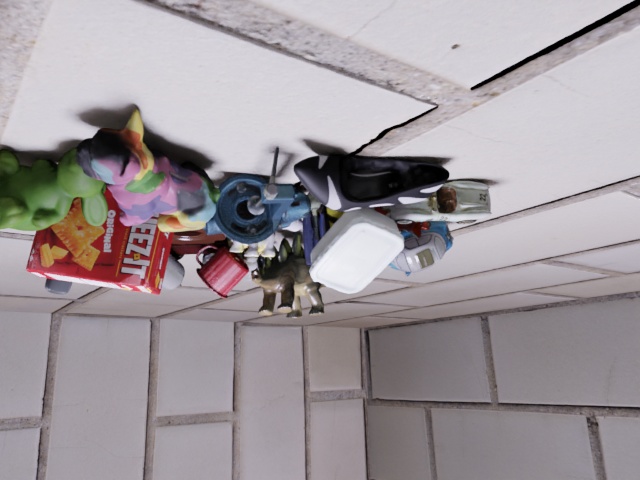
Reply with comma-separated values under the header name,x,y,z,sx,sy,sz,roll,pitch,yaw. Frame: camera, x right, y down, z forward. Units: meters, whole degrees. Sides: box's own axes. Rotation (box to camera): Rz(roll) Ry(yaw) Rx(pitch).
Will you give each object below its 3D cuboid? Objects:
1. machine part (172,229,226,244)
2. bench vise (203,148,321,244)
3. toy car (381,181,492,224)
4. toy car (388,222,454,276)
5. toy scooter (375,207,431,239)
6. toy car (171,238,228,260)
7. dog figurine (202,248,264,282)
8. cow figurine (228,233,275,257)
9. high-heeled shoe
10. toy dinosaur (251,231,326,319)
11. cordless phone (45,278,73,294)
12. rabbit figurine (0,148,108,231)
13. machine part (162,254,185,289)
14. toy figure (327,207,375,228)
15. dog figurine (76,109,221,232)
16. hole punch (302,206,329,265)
name,x,y,z,sx,sy,sz,roll,pitch,yaw
machine part,-0.275,-0.031,1.106,0.179,0.056,0.179,-2,167,-1
bench vise,-0.085,-0.057,0.910,0.224,0.129,0.240,1,170,-18
toy car,0.209,-0.068,0.967,0.202,0.073,0.056,0,169,-6
toy car,0.214,0.022,1.167,0.162,0.103,0.109,-19,118,10
toy scooter,0.150,-0.033,1.097,0.184,0.075,0.135,-19,155,39
toy car,-0.299,0.008,1.253,0.202,0.053,0.089,-3,156,25
dog figurine,-0.219,0.050,1.312,0.191,0.121,0.172,2,157,12
cow figurine,-0.151,-0.016,1.137,0.068,0.098,0.167,3,-176,-31
high-heeled shoe,0.087,-0.098,0.834,0.145,0.086,0.248,-15,166,40
toy dinosaur,-0.045,0.087,1.294,0.105,0.198,0.471,-7,168,21
cordless phone,-0.439,0.024,1.036,0.089,0.184,0.146,17,176,32
rabbit figurine,-0.393,-0.074,0.821,0.170,0.121,0.159,-21,153,15
machine part,-0.376,0.049,1.215,0.079,0.079,0.243,-5,155,13
toy figure,0.054,-0.021,1.012,0.089,0.082,0.180,-6,138,-10
dog figurine,-0.237,-0.094,0.770,0.191,0.108,0.219,6,162,-12
hole punch,-0.002,-0.003,1.105,0.092,0.142,0.115,-3,177,22
